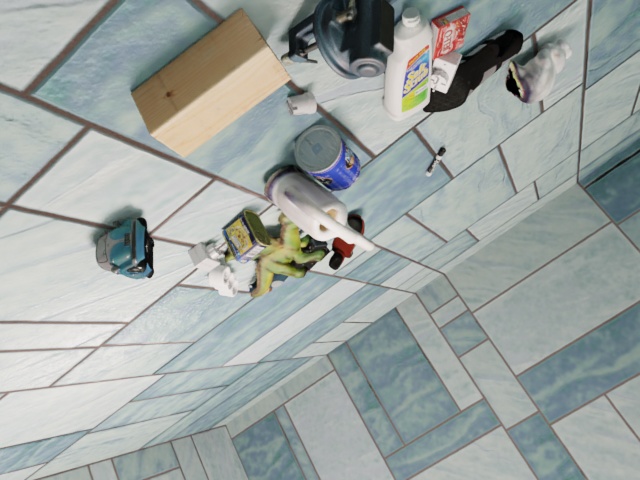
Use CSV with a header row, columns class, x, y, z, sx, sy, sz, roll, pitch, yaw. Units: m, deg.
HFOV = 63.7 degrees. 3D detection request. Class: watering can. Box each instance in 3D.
class,x,y,z,sx,sy,sz,roll,pitch,yaw
watering can,0.004,-0.059,1.177,0.104,0.227,0.344,-52,155,4

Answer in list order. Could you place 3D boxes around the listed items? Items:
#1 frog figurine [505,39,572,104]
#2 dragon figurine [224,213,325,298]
class,x,y,z,sx,sy,sz,roll,pitch,yaw
frog figurine,0.557,-0.417,1.281,0.159,0.125,0.134,-22,139,8
dragon figurine,-0.148,0.040,1.396,0.241,0.125,0.404,19,129,-40
